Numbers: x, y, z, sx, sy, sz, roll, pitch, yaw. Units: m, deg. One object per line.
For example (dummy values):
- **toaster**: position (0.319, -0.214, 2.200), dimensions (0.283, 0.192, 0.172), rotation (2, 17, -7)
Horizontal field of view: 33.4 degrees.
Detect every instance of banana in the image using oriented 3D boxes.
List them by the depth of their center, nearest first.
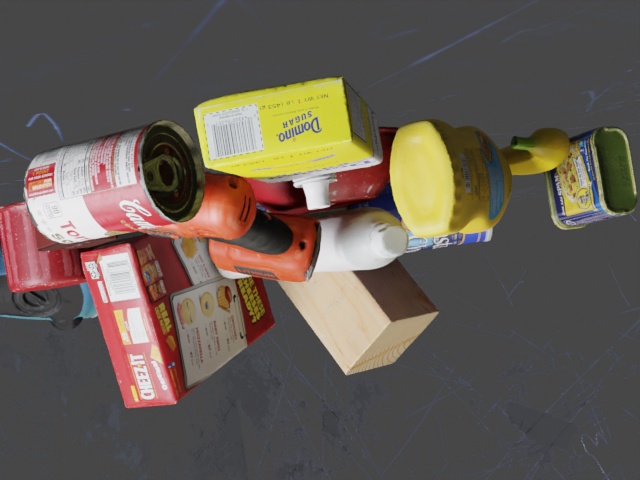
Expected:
- **banana**: position (0.221, -0.094, 1.116), dimensions (0.069, 0.037, 0.198), rotation (11, 176, 2)

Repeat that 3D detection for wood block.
- **wood block**: position (0.019, 0.035, 1.165), dimensions (0.090, 0.206, 0.090), rotation (-6, 141, -50)

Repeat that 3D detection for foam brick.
- **foam brick**: position (-0.223, -0.019, 0.967), dimensions (0.052, 0.051, 0.078), rotation (-6, 177, -30)

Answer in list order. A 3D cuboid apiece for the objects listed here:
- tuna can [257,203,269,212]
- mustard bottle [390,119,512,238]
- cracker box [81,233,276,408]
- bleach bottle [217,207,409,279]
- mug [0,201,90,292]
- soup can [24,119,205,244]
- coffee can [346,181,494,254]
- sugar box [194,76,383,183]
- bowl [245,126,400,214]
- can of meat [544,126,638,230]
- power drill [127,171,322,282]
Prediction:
- **tuna can**: position (-0.086, -0.032, 0.985), dimensions (0.086, 0.034, 0.086), rotation (10, -164, -3)
- **mustard bottle**: position (0.127, -0.054, 0.946), dimensions (0.058, 0.096, 0.191), rotation (-12, 177, 29)
- **cracker box**: position (-0.141, 0.054, 1.100), dimensions (0.072, 0.164, 0.213), rotation (-9, -167, 27)
- **bleach bottle**: position (-0.007, 0.001, 1.006), dimensions (0.102, 0.068, 0.251), rotation (-16, -172, -29)
- **mug**: position (-0.262, 0.005, 1.052), dimensions (0.093, 0.081, 0.117), rotation (-10, 177, 22)
- **soup can**: position (-0.137, -0.037, 0.710), dimensions (0.102, 0.068, 0.068), rotation (-9, 178, 28)
- **coffee can**: position (0.097, -0.039, 1.091), dimensions (0.140, 0.103, 0.103), rotation (-9, 177, 0)
- **sugar box**: position (-0.013, -0.068, 0.707), dimensions (0.093, 0.048, 0.176), rotation (-9, 176, 10)
- **bowl**: position (0.000, -0.056, 0.926), dimensions (0.162, 0.055, 0.162), rotation (-9, 177, -1)
- **can of meat**: position (0.296, -0.069, 1.172), dimensions (0.057, 0.102, 0.084), rotation (-6, 174, -27)
- **power drill**: position (-0.098, -0.015, 0.833), dimensions (0.185, 0.057, 0.187), rotation (8, 173, 30)
